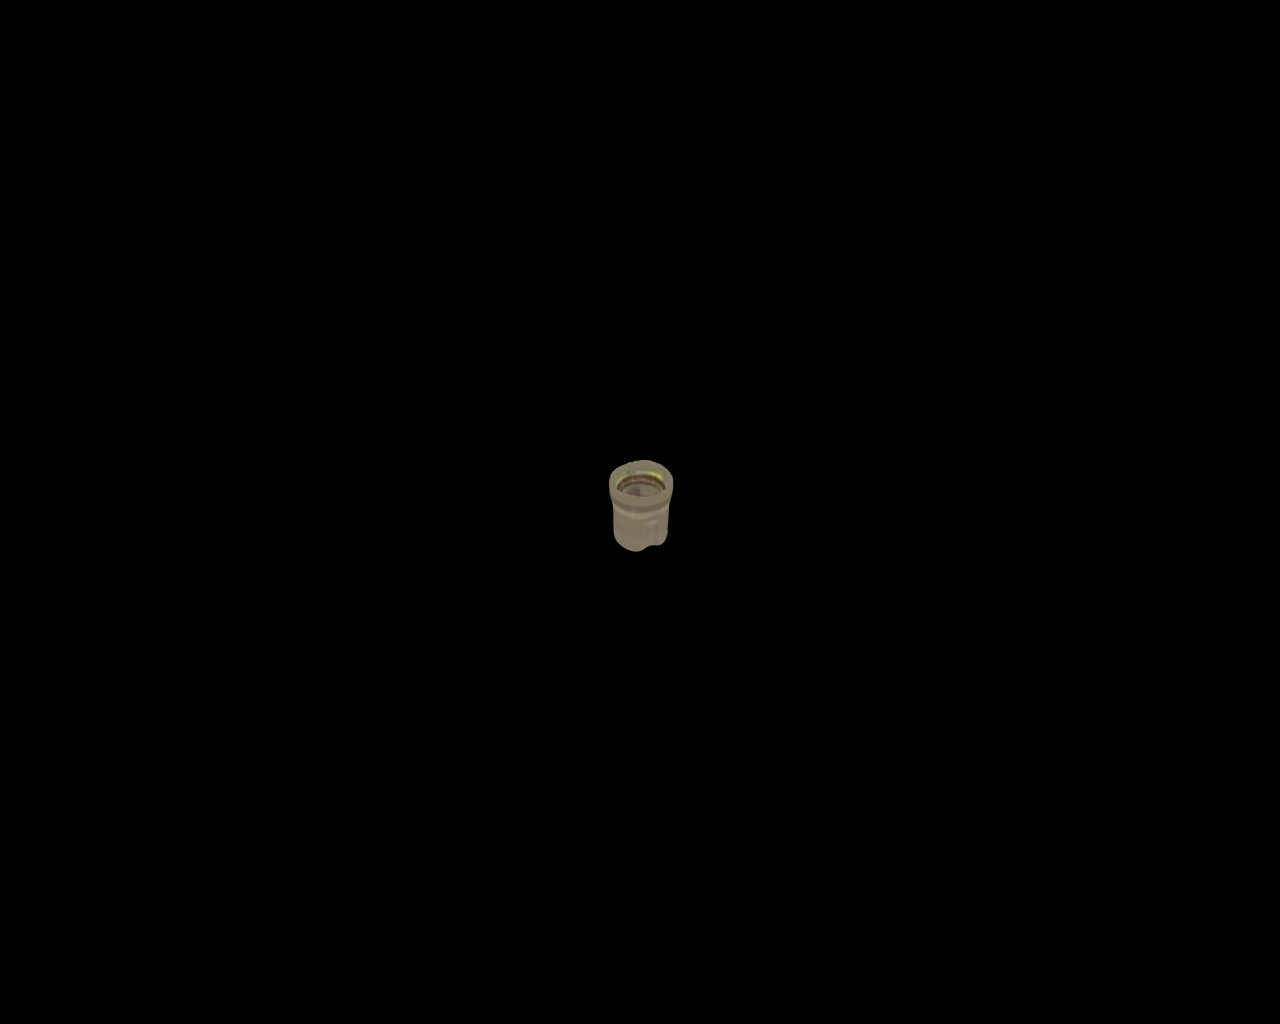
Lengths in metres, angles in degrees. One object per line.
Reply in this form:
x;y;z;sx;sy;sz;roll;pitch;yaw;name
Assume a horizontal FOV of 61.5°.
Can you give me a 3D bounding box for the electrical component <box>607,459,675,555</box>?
0.001;-0.003;0.650;0.040;0.046;0.040;0;37;0;electrical component
